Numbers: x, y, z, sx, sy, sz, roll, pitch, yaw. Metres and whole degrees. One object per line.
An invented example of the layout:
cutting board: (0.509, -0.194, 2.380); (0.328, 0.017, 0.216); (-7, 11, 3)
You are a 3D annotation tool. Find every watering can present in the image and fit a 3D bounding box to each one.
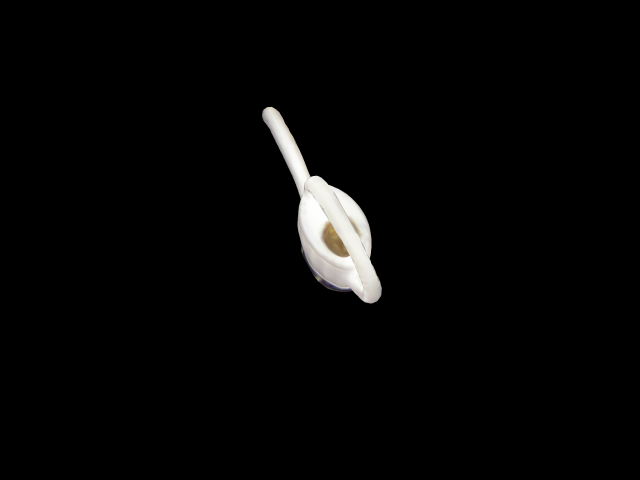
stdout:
watering can: (0.003, -0.043, 0.850); (0.104, 0.352, 0.220); (-26, -20, -10)
